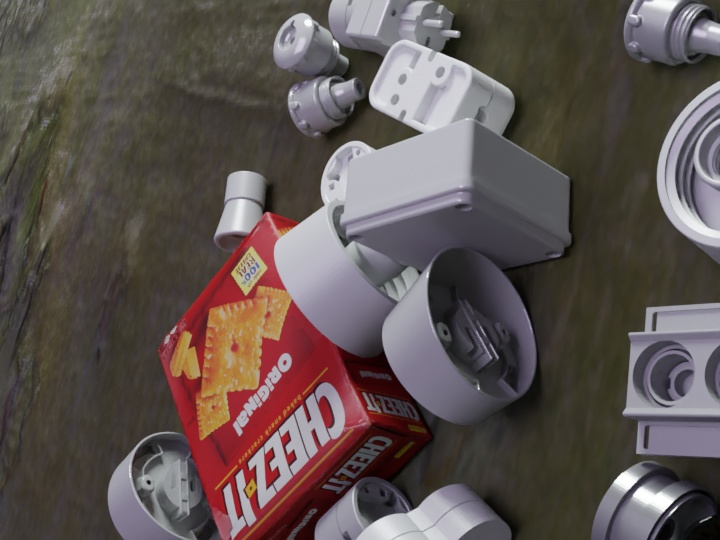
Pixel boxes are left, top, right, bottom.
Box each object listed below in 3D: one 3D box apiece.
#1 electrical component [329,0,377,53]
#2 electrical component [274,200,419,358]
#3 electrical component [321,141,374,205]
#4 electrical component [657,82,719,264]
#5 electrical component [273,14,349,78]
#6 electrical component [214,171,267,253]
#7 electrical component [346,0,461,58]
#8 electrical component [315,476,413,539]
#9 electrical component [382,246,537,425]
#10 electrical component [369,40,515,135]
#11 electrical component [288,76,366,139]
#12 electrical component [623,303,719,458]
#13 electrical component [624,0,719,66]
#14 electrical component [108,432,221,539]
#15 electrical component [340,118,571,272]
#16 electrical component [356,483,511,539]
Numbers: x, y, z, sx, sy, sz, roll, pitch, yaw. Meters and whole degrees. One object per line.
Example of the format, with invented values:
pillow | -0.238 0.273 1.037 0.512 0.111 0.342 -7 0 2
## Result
electrical component | 0.008 -0.201 0.857 0.047 0.055 0.055 19 89 53
electrical component | 0.000 0.000 0.749 0.060 0.108 0.108 -41 49 21
electrical component | 0.006 -0.063 0.808 0.055 0.047 0.055 -20 61 41
electrical component | 0.212 -0.054 0.574 0.108 0.060 0.108 -20 61 41
electrical component | -0.037 -0.179 0.889 0.048 0.062 0.048 -21 60 41
electrical component | -0.100 -0.051 0.924 0.044 0.044 0.065 -20 57 41
electrical component | 0.042 -0.182 0.802 0.077 0.066 0.047 20 90 49
electrical component | 0.003 0.173 0.715 0.047 0.055 0.055 -45 47 31
electrical component | 0.064 0.043 0.668 0.064 0.099 0.099 -46 46 33
electrical component | 0.060 -0.120 0.763 0.095 0.059 0.053 36 102 48
electrical component | -0.024 -0.137 0.873 0.062 0.048 0.048 -17 63 35
electrical component | 0.203 0.057 0.538 0.121 0.063 0.078 -7 70 46
electrical component | 0.193 -0.143 0.643 0.062 0.048 0.048 30 97 42
electrical component | -0.144 0.175 0.840 0.064 0.099 0.099 -38 50 39
electrical component | 0.063 -0.041 0.693 0.109 0.109 0.056 -14 62 43
electrical component | 0.033 0.185 0.628 0.074 0.138 0.052 41 145 47
